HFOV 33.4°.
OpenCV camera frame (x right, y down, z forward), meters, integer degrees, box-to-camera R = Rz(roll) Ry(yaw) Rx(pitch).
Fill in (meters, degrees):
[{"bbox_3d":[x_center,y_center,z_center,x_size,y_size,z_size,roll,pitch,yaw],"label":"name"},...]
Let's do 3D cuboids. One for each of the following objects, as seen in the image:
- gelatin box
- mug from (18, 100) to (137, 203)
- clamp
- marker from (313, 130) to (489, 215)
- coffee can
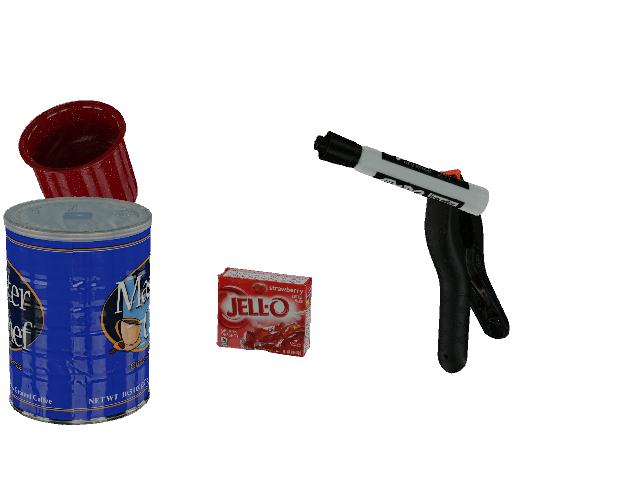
[{"bbox_3d":[-0.054,0.068,1.020,0.089,0.073,0.030,6,17,12],"label":"gelatin box"},{"bbox_3d":[-0.210,-0.072,0.952,0.093,0.117,0.081,-8,-43,0],"label":"mug"},{"bbox_3d":[0.119,0.028,0.923,0.039,0.171,0.120,-12,14,27],"label":"clamp"},{"bbox_3d":[0.052,-0.043,0.681,0.121,0.020,0.020,19,-6,-18],"label":"marker"},{"bbox_3d":[-0.174,0.048,0.771,0.103,0.140,0.103,3,15,-1],"label":"coffee can"}]
